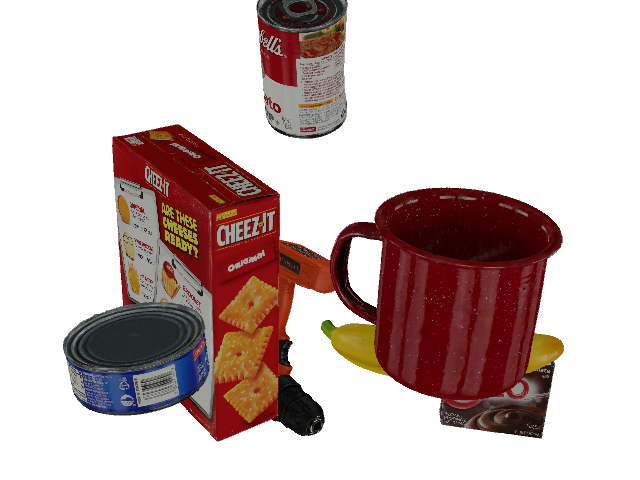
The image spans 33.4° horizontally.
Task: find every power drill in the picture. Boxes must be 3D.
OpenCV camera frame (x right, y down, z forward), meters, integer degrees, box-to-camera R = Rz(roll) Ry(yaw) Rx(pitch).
[{"bbox_3d":[-0.037,0.105,1.200,0.057,0.188,0.185,13,12,-47],"label":"power drill"}]

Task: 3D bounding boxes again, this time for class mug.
[{"bbox_3d":[0.059,0.025,0.550,0.117,0.081,0.093,12,27,17],"label":"mug"}]

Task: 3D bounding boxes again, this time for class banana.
[{"bbox_3d":[0.093,0.084,0.843,0.198,0.037,0.069,6,28,8],"label":"banana"}]

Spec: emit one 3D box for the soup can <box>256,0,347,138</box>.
[{"bbox_3d":[-0.012,-0.139,0.827,0.068,0.102,0.068,-1,44,1],"label":"soup can"}]

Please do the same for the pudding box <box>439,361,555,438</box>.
[{"bbox_3d":[0.191,0.160,1.157,0.113,0.090,0.039,6,22,4],"label":"pudding box"}]

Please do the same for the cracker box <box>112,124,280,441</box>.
[{"bbox_3d":[-0.102,0.031,0.887,0.072,0.214,0.164,-17,34,-32],"label":"cracker box"}]

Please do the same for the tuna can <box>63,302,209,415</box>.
[{"bbox_3d":[-0.111,0.071,0.652,0.086,0.034,0.086,-5,23,2],"label":"tuna can"}]
